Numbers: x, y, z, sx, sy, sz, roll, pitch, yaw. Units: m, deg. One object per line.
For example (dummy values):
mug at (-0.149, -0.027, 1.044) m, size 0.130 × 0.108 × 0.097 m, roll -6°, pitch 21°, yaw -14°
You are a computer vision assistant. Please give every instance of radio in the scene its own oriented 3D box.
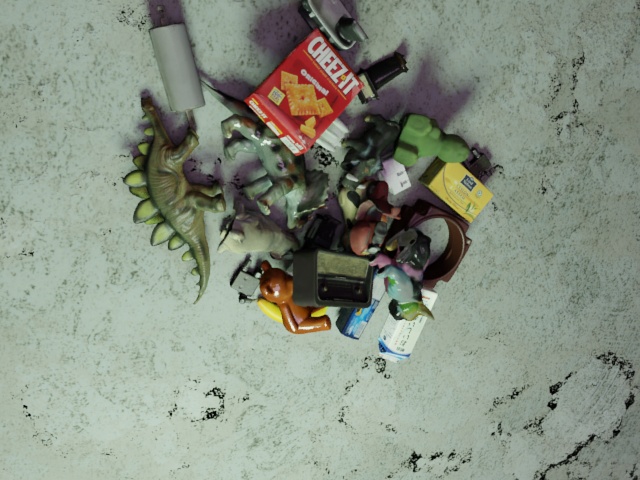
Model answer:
radio at (0.035, 0.094, 1.268) m, size 0.229 × 0.073 × 0.131 m, roll 10°, pitch 80°, yaw -47°

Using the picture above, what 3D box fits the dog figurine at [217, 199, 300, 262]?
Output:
dog figurine at (-0.125, 0.002, 1.240) m, size 0.190 × 0.172 × 0.121 m, roll 25°, pitch 112°, yaw -15°

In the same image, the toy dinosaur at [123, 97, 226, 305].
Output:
toy dinosaur at (-0.312, -0.082, 1.193) m, size 0.199 × 0.105 × 0.470 m, roll -20°, pitch 104°, yaw 0°

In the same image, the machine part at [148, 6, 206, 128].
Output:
machine part at (-0.294, -0.355, 1.111) m, size 0.079 × 0.079 × 0.243 m, roll -16°, pitch 112°, yaw -10°

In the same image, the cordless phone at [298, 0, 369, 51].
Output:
cordless phone at (0.033, -0.460, 1.109) m, size 0.089 × 0.184 × 0.146 m, roll -40°, pitch 115°, yaw 5°

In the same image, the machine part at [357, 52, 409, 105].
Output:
machine part at (0.140, -0.379, 1.249) m, size 0.139 × 0.039 × 0.084 m, roll -35°, pitch 106°, yaw 0°

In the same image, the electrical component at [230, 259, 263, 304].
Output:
electrical component at (-0.176, 0.107, 1.326) m, size 0.078 × 0.045 × 0.102 m, roll 35°, pitch 96°, yaw -25°

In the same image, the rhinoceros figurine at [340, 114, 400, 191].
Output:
rhinoceros figurine at (0.112, -0.201, 1.254) m, size 0.190 × 0.112 × 0.073 m, roll -53°, pitch 154°, yaw -1°

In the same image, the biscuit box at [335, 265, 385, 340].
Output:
biscuit box at (0.112, 0.156, 1.392) m, size 0.059 × 0.063 × 0.202 m, roll 22°, pitch 103°, yaw -24°

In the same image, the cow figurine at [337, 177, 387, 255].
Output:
cow figurine at (0.094, -0.047, 1.327) m, size 0.127 × 0.086 × 0.194 m, roll -23°, pitch 116°, yaw -13°

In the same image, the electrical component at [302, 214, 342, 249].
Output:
electrical component at (-0.003, -0.004, 1.307) m, size 0.047 × 0.075 × 0.119 m, roll 27°, pitch 82°, yaw -23°

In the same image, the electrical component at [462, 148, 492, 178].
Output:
electrical component at (0.410, -0.191, 1.399) m, size 0.063 × 0.021 × 0.094 m, roll -42°, pitch 115°, yaw 2°

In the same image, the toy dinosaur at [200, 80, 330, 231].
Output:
toy dinosaur at (-0.104, -0.196, 1.207) m, size 0.192 × 0.131 × 0.404 m, roll -29°, pitch 108°, yaw -23°

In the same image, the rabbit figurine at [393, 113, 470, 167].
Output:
rabbit figurine at (0.265, -0.223, 1.275) m, size 0.170 × 0.159 × 0.121 m, roll 19°, pitch 105°, yaw -2°

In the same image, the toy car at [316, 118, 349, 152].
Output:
toy car at (-0.021, -0.278, 1.227) m, size 0.201 × 0.056 × 0.073 m, roll 33°, pitch 97°, yaw -23°

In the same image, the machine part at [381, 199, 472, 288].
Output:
machine part at (0.278, 0.012, 1.400) m, size 0.201 × 0.087 × 0.201 m, roll 24°, pitch 99°, yaw -22°

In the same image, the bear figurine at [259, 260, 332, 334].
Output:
bear figurine at (-0.063, 0.133, 1.289) m, size 0.132 × 0.120 × 0.195 m, roll -16°, pitch 125°, yaw 7°

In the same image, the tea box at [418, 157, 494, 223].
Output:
tea box at (0.349, -0.133, 1.378) m, size 0.169 × 0.068 × 0.098 m, roll 34°, pitch 97°, yaw -23°

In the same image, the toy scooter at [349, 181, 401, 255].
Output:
toy scooter at (0.131, -0.042, 1.226) m, size 0.075 × 0.135 × 0.183 m, roll 13°, pitch 100°, yaw -26°

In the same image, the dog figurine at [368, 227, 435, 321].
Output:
dog figurine at (0.227, 0.099, 1.315) m, size 0.191 × 0.109 × 0.219 m, roll -41°, pitch 118°, yaw 0°
